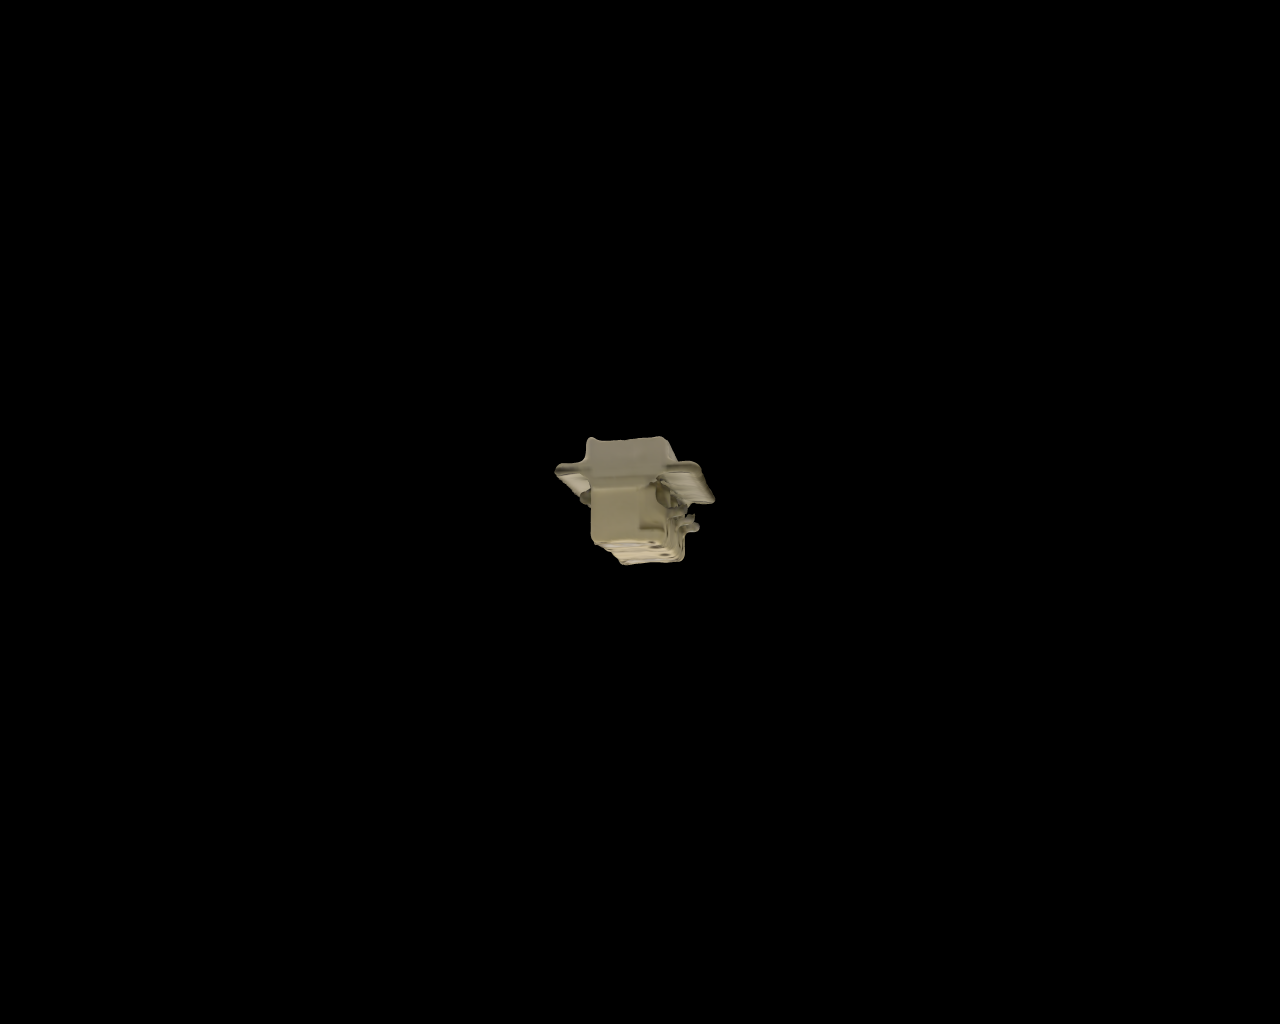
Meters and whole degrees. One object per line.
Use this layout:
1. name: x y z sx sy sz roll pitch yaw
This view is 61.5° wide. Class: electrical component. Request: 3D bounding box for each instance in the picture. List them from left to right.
1. electrical component: 0.001 -0.003 0.650 0.079 0.063 0.121 -1 -9 7
